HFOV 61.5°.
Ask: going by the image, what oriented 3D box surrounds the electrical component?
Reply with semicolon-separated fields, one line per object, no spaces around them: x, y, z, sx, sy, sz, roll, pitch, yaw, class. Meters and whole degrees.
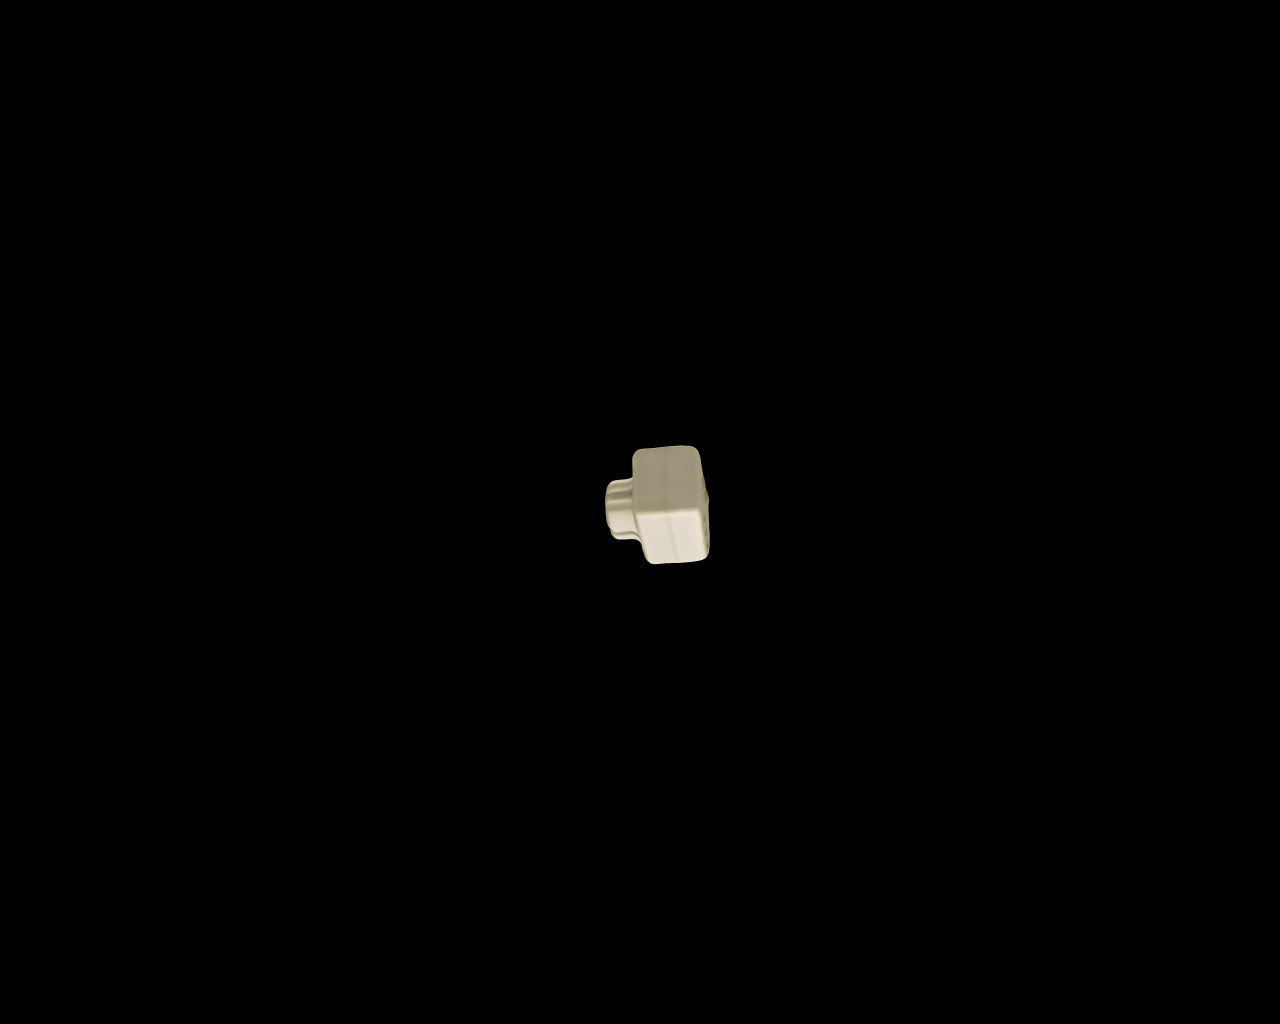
0.001;-0.003;0.650;0.077;0.047;0.065;-4;-29;7;electrical component
